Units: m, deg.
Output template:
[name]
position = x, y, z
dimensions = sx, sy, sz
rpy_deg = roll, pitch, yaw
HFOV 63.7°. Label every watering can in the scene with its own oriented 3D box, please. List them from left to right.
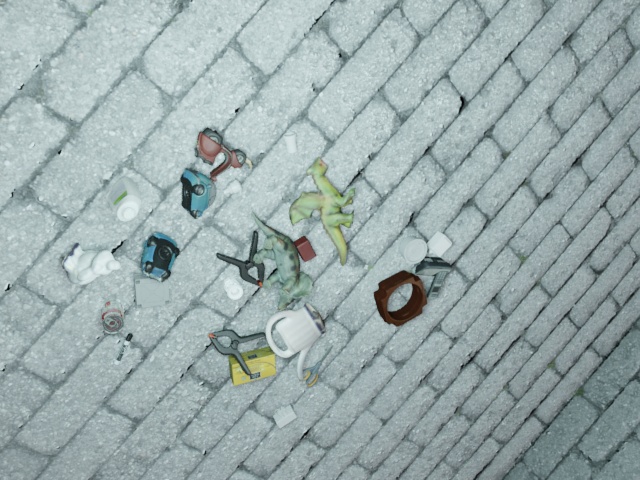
[watering can]
position = -0.073, 0.385, 2.002
dimensions = 0.225, 0.105, 0.341
rpy_deg = -34, 123, -8

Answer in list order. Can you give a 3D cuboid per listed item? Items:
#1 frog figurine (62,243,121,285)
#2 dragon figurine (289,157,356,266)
[frog figurine]
position = -0.689, 0.081, 1.580
dimensions = 0.159, 0.139, 0.121
rpy_deg = 10, 103, -2
[dragon figurine]
position = 0.006, -0.095, 1.881
dimensions = 0.243, 0.124, 0.405
rpy_deg = 3, 106, -7
